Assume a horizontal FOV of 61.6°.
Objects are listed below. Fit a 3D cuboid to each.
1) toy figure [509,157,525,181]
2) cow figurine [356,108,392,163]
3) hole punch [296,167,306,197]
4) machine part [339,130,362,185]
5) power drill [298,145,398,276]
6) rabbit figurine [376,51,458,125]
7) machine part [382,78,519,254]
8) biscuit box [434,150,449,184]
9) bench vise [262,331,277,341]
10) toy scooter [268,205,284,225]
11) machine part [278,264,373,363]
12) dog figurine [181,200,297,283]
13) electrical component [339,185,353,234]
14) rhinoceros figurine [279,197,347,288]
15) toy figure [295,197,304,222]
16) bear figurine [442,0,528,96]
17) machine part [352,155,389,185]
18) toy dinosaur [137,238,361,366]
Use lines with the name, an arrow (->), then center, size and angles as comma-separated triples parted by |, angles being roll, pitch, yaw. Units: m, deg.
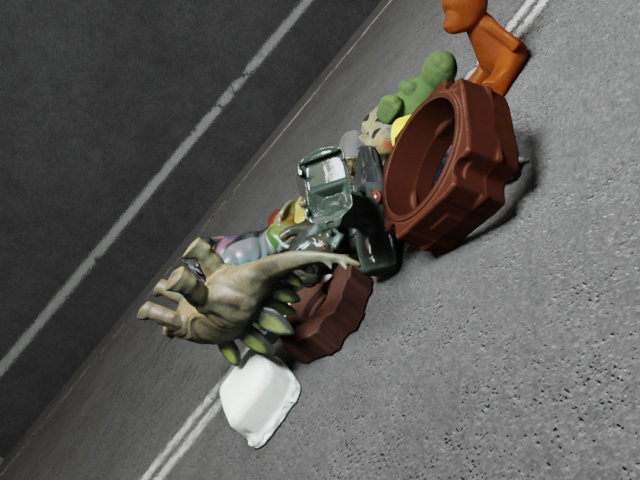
toy figure -> 0.237, -0.123, 0.777 | 0.154, 0.058, 0.064 | -102, 28, -66
cow figurine -> 0.136, -0.236, 1.193 | 0.127, 0.085, 0.195 | -40, 22, 11
hole punch -> 0.013, -0.131, 1.305 | 0.142, 0.092, 0.116 | -36, 51, 31
machine part -> 0.078, -0.190, 1.249 | 0.079, 0.079, 0.243 | -42, 19, 24
power drill -> 0.049, -0.067, 0.802 | 0.086, 0.207, 0.232 | -14, 71, 21
rabbit figurine -> 0.219, -0.292, 1.062 | 0.159, 0.121, 0.170 | -39, -14, -53
machine part -> 0.166, -0.100, 0.735 | 0.201, 0.087, 0.201 | 130, 153, -50
biscuit box -> 0.191, -0.134, 0.897 | 0.202, 0.059, 0.063 | -43, 21, 20
bench vise -> -0.122, 0.118, 1.067 | 0.223, 0.128, 0.241 | -38, 40, 8
toy scooter -> -0.098, -0.019, 1.326 | 0.135, 0.075, 0.184 | -45, 21, -5
machine part -> 0.006, 0.110, 0.862 | 0.179, 0.056, 0.179 | -43, 19, 18
dog figurine -> -0.126, 0.012, 0.997 | 0.219, 0.108, 0.192 | -43, 49, -15
electrical component -> 0.047, -0.051, 1.079 | 0.134, 0.058, 0.115 | -57, 21, -18
rhinoceros figurine -> -0.002, -0.003, 0.893 | 0.112, 0.073, 0.190 | -6, 43, 31
toy figure -> -0.041, -0.021, 1.196 | 0.180, 0.082, 0.089 | -46, 36, -10
bear figurine -> 0.267, -0.354, 0.935 | 0.132, 0.195, 0.120 | -52, 21, -1
machine part -> 0.119, -0.127, 1.094 | 0.139, 0.039, 0.084 | -24, 39, 50
toy dinosaur -> -0.133, 0.089, 0.810 | 0.471, 0.198, 0.105 | -34, 26, 48
